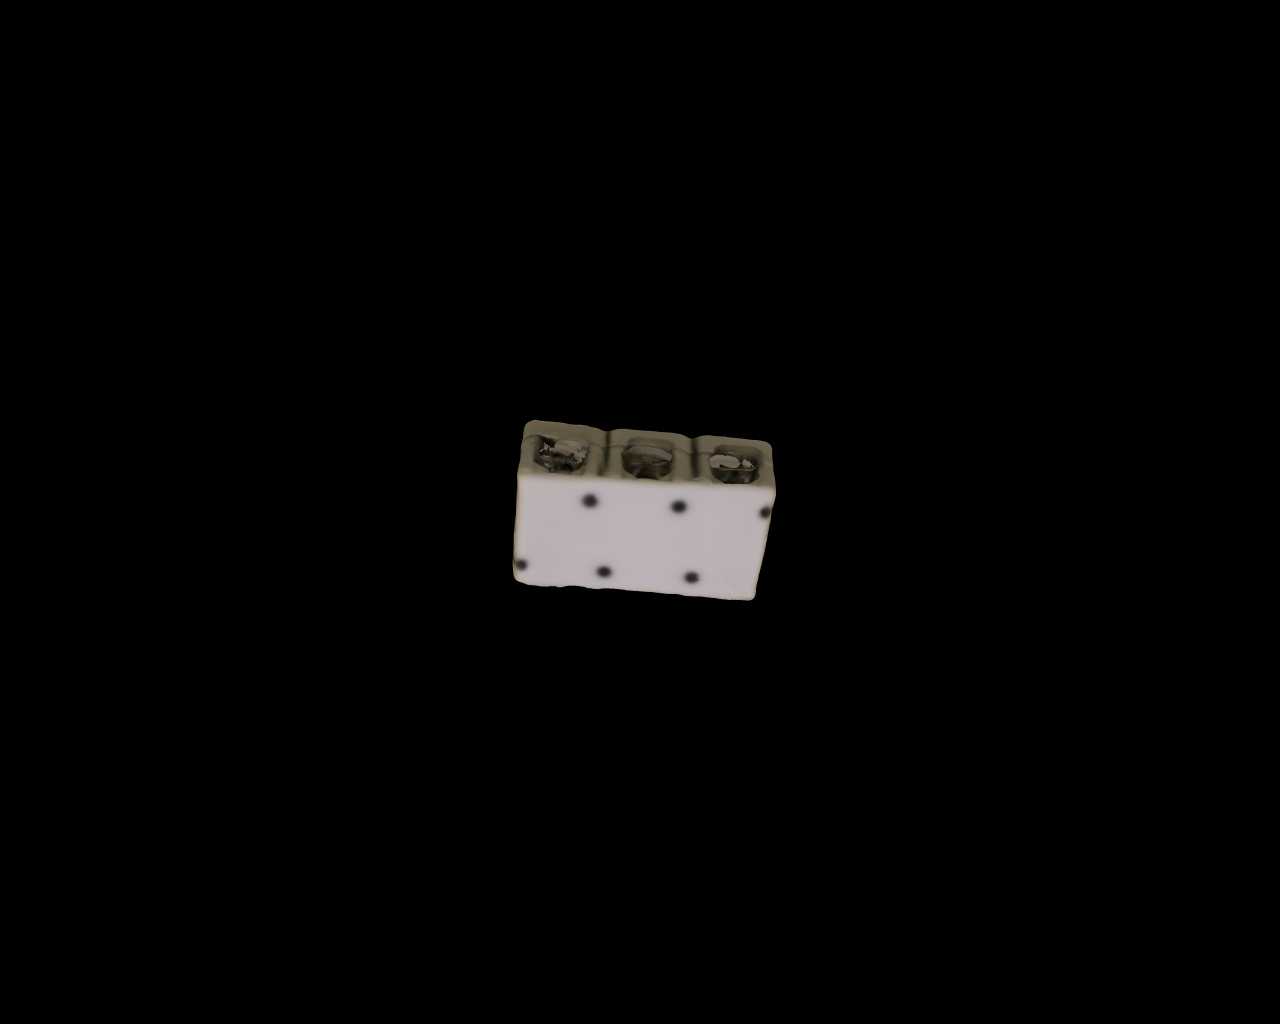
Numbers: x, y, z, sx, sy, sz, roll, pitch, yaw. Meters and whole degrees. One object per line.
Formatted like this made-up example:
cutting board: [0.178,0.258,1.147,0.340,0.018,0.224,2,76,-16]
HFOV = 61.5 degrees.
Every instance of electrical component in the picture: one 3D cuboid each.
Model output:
electrical component: [0.001,-0.003,0.650,0.150,0.089,0.062,5,37,-4]
